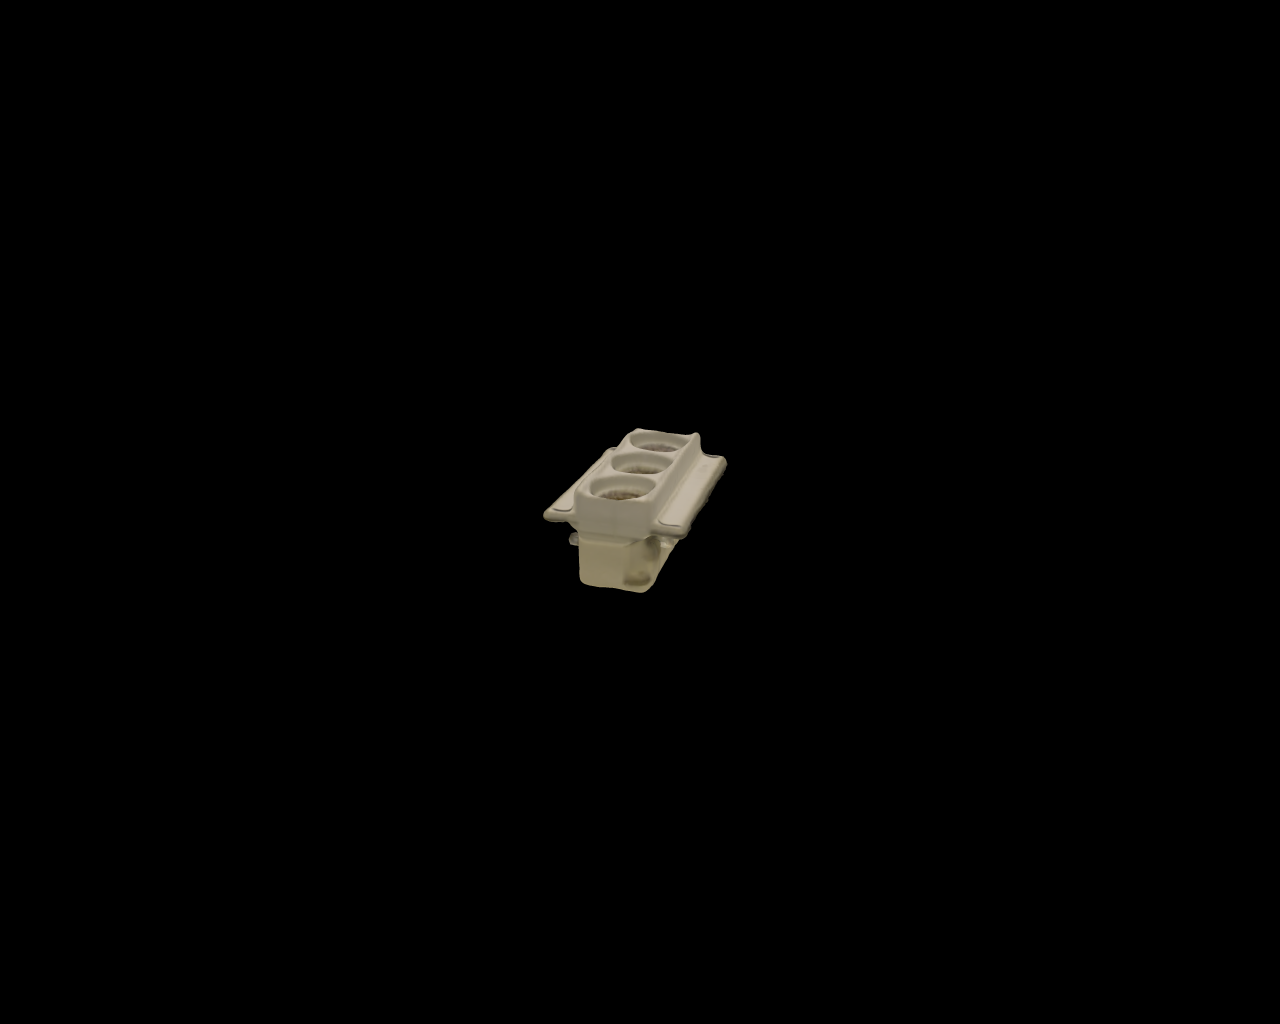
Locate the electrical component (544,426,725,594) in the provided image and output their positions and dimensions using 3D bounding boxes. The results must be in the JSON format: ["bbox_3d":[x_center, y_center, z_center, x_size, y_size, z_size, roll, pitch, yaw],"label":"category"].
[{"bbox_3d":[0.001,-0.003,0.650,0.079,0.063,0.121,6,23,14],"label":"electrical component"}]
